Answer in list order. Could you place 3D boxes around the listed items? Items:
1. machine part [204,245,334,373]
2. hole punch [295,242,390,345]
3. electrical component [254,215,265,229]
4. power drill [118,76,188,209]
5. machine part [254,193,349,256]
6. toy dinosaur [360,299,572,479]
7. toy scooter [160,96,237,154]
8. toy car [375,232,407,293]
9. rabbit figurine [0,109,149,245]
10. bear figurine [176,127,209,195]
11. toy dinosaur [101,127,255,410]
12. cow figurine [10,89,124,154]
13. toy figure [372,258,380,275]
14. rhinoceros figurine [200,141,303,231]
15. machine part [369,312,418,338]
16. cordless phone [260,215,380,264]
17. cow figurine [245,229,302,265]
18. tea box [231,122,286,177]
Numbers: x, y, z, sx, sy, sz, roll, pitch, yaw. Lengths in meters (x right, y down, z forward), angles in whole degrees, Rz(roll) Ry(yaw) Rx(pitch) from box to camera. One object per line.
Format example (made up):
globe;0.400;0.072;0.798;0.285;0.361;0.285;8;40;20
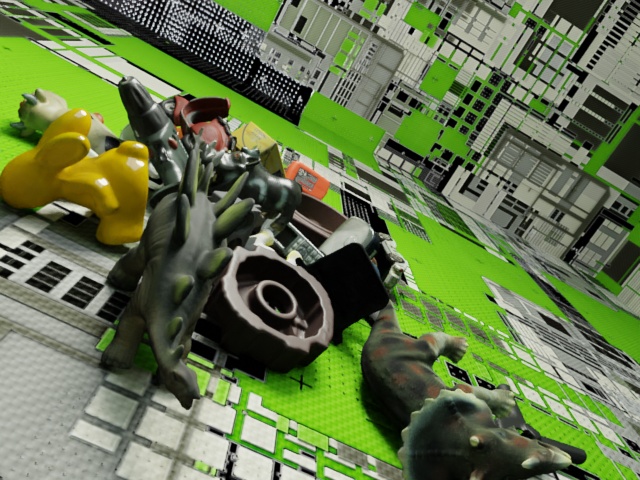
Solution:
machine part;-0.063;0.087;0.698;0.179;0.056;0.179;28;31;-19
hole punch;0.033;0.070;0.820;0.142;0.116;0.092;63;3;-2
electrical component;-0.138;-0.029;0.951;0.063;0.021;0.094;-6;9;25
power drill;-0.247;-0.121;0.854;0.207;0.086;0.231;55;-10;38
machine part;-0.017;-0.019;1.064;0.201;0.087;0.201;31;17;-3
toy dinosaur;0.124;0.186;0.696;0.192;0.131;0.405;17;16;-37
toy scooter;-0.213;-0.215;1.016;0.135;0.075;0.184;-23;64;-22
toy car;0.140;0.046;1.153;0.056;0.073;0.202;25;18;-16
rabbit figurine;-0.311;-0.075;0.683;0.173;0.162;0.122;2;41;-24
bear figurine;-0.240;-0.180;1.087;0.196;0.131;0.120;35;33;32
toy dinosaur;-0.154;-0.002;0.614;0.105;0.198;0.472;25;20;-28
cow figurine;-0.406;-0.175;0.879;0.195;0.085;0.127;38;17;11
toy figure;0.089;0.056;1.059;0.058;0.064;0.154;32;15;-9
rhinoceros figurine;-0.113;-0.088;0.851;0.190;0.112;0.073;23;16;-29
machine part;0.111;0.137;0.922;0.084;0.039;0.139;25;15;-42
cordless phone;-0.002;-0.003;0.929;0.184;0.146;0.088;42;0;16
cow figurine;-0.114;0.019;0.840;0.167;0.068;0.098;36;25;21
tea box;-0.124;-0.146;1.116;0.098;0.068;0.169;44;-20;32
